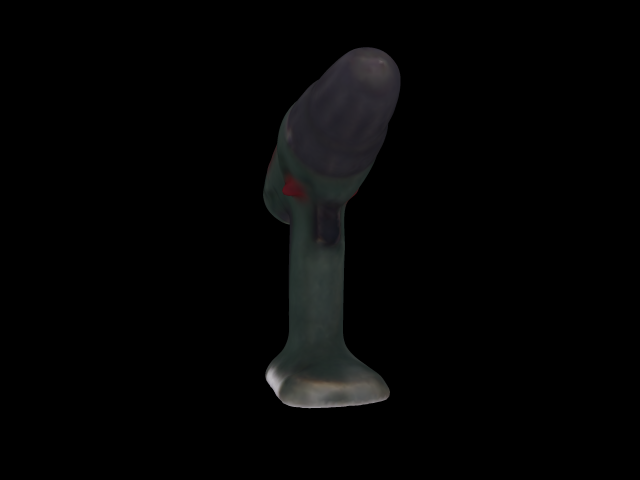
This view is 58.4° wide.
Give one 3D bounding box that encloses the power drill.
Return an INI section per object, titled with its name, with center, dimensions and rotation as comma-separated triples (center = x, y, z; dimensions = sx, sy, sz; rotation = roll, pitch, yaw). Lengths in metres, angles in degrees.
[power drill]
center = 0.004, 0.001, 0.400
dimensions = 0.076, 0.208, 0.229
rotation = 0, 0, -15
